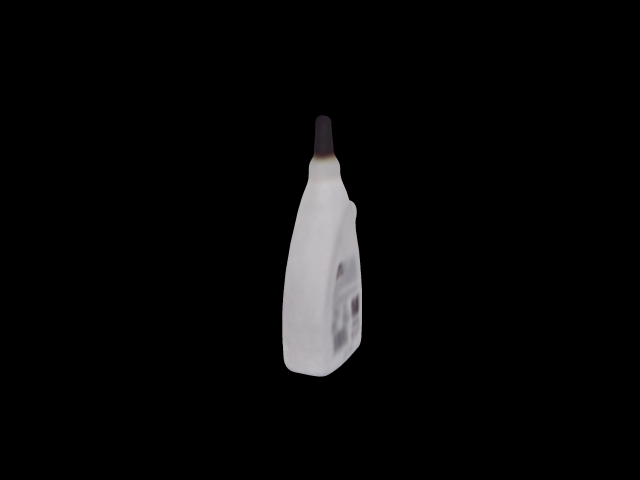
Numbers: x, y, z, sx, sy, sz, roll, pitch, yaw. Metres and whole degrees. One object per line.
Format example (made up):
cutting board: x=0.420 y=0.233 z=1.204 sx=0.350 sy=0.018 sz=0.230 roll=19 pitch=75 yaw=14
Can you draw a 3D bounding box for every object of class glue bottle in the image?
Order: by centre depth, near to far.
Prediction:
glue bottle: x=0.004 y=0.001 z=0.400 sx=0.037 sy=0.173 sz=0.078 roll=5 pitch=11 yaw=25
